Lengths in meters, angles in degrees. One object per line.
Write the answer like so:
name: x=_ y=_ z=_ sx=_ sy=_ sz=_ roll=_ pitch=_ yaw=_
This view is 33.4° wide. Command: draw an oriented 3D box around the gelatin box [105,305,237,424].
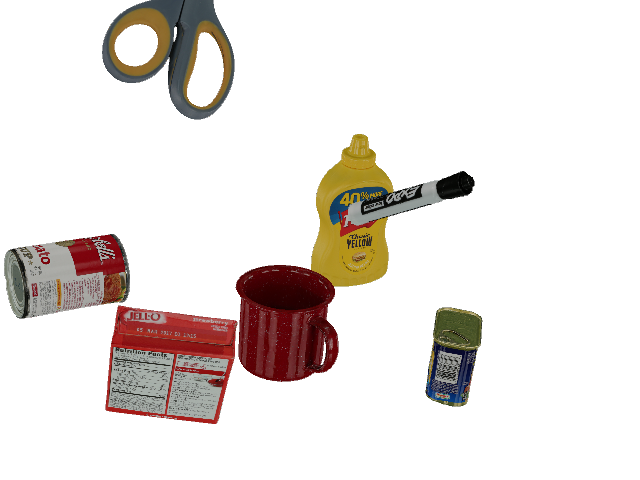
gelatin box: x=-0.094 y=0.078 z=0.661 sx=0.073 sy=0.030 sz=0.089 roll=8 pitch=-38 yaw=-8

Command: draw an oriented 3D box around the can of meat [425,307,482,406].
can of meat: x=0.161 y=0.142 z=1.299 sx=0.057 sy=0.084 sz=0.102 roll=10 pitch=22 yaw=6

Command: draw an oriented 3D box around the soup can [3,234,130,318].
soup can: x=-0.242 y=0.034 z=1.016 sx=0.102 sy=0.068 sz=0.069 roll=-9 pitch=5 yaw=-30

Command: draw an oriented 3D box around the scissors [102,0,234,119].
scissors: x=-0.098 y=-0.176 z=0.723 sx=0.096 sy=0.202 sz=0.016 roll=4 pitch=-20 yaw=-20

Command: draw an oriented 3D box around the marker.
marker: x=0.071 y=-0.033 z=0.847 sx=0.121 sy=0.020 sz=0.020 roll=-15 pitch=-10 yaw=43

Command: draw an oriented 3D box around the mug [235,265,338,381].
mug: x=-0.027 y=0.084 z=1.006 sx=0.117 sy=0.081 sz=0.093 roll=26 pitch=32 yaw=37

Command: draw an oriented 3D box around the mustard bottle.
mustard bottle: x=0.041 y=-0.039 z=1.304 sx=0.096 sy=0.192 sz=0.058 roll=-7 pitch=30 yaw=-19
